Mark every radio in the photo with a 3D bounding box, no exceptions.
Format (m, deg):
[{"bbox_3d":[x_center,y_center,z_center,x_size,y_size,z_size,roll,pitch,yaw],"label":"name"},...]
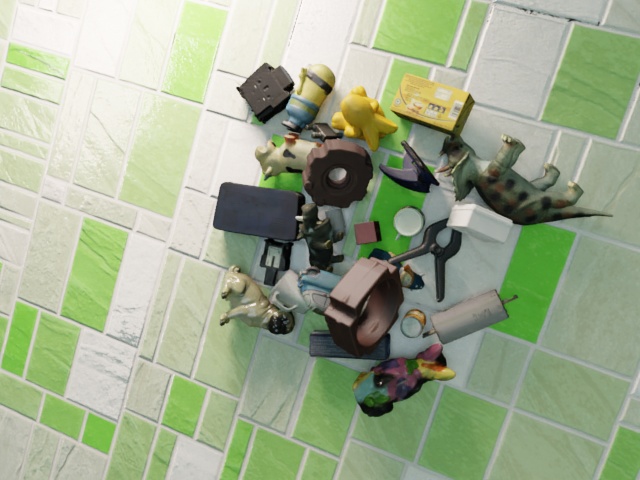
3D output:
[{"bbox_3d":[-0.157,-0.075,1.402,0.230,0.073,0.131,9,94,12],"label":"radio"}]

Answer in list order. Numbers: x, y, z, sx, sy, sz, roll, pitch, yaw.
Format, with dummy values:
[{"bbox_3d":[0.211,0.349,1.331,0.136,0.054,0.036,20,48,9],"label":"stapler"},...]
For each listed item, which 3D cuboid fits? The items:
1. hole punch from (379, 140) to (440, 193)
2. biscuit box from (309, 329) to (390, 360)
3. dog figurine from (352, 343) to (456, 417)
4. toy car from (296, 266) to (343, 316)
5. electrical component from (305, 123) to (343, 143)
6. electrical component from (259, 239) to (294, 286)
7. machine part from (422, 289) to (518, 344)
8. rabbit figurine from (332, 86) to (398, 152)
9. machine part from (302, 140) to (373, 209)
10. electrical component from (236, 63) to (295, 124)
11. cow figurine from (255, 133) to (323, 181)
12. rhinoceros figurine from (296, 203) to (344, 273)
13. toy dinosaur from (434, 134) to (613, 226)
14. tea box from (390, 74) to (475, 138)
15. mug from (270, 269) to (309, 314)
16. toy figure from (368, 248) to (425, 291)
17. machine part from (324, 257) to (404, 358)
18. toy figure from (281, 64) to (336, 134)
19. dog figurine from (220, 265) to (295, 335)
[{"bbox_3d":[0.212,-0.158,1.276,0.092,0.142,0.116,-41,65,11],"label":"hole punch"},{"bbox_3d":[0.077,0.266,1.367,0.203,0.059,0.062,1,92,14],"label":"biscuit box"},{"bbox_3d":[0.208,0.328,1.284,0.219,0.191,0.108,-32,79,29],"label":"dog figurine"},{"bbox_3d":[0.016,0.134,1.325,0.162,0.109,0.103,17,66,-10],"label":"toy car"},{"bbox_3d":[0.011,-0.272,1.353,0.063,0.094,0.021,57,139,33],"label":"electrical component"},{"bbox_3d":[-0.116,0.059,1.410,0.075,0.048,0.119,8,95,14],"label":"electrical component"},{"bbox_3d":[0.357,0.184,1.284,0.243,0.079,0.079,-25,87,14],"label":"machine part"},{"bbox_3d":[0.097,-0.285,1.276,0.122,0.173,0.162,-42,79,8],"label":"rabbit figurine"},{"bbox_3d":[0.044,-0.157,1.309,0.179,0.056,0.179,-4,125,-6],"label":"machine part"},{"bbox_3d":[-0.132,-0.385,1.386,0.134,0.058,0.115,-37,86,14],"label":"electrical component"},{"bbox_3d":[-0.071,-0.203,1.365,0.195,0.085,0.127,13,109,4],"label":"cow figurine"},{"bbox_3d":[-0.003,-0.004,1.340,0.112,0.073,0.190,16,132,35],"label":"rhinoceros figurine"},{"bbox_3d":[0.449,-0.110,1.232,0.405,0.131,0.192,39,115,3],"label":"toy dinosaur"},{"bbox_3d":[0.263,-0.316,1.265,0.170,0.068,0.098,29,98,28],"label":"tea box"},{"bbox_3d":[-0.067,0.143,1.375,0.107,0.109,0.080,38,125,1],"label":"mug"},{"bbox_3d":[0.189,0.079,1.333,0.154,0.058,0.064,33,138,9],"label":"toy figure"},{"bbox_3d":[0.106,0.155,1.265,0.087,0.200,0.201,22,57,33],"label":"machine part"},{"bbox_3d":[-0.027,-0.354,1.351,0.089,0.082,0.180,24,94,0],"label":"toy figure"},{"bbox_3d":[-0.157,0.158,1.412,0.191,0.121,0.172,3,97,0],"label":"dog figurine"}]
